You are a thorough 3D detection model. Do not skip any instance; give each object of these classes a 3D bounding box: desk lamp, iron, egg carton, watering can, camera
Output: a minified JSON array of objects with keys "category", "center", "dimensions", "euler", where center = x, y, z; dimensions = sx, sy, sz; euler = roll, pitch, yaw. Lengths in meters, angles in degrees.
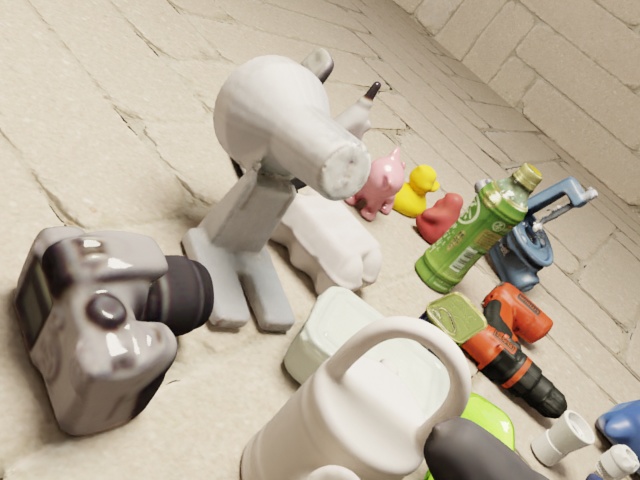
[{"category":"desk lamp","center":[-0.045,-0.052,0.576],"dimensions":[0.118,0.213,0.202],"euler":[9,40,-40]},{"category":"iron","center":[0.510,0.257,0.826],"dimensions":[0.259,0.141,0.118],"euler":[-3,49,-49]},{"category":"egg carton","center":[0.006,0.003,0.704],"dimensions":[0.150,0.069,0.107],"euler":[48,31,17]},{"category":"watering can","center":[0.030,0.137,0.414],"dimensions":[0.101,0.194,0.173],"euler":[29,30,-15]},{"category":"camera","center":[-0.141,0.052,0.440],"dimensions":[0.137,0.100,0.143],"euler":[0,46,-47]}]

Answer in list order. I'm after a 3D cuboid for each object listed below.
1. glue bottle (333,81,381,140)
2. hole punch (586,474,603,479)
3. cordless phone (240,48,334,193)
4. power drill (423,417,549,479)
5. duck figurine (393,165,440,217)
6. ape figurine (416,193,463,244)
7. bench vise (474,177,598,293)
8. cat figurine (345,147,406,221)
[{"category":"glue bottle","center":[0.042,-0.170,0.879],"dimensions":[0.078,0.173,0.037],"euler":[10,39,-40]},{"category":"hole punch","center":[0.320,0.304,0.604],"dimensions":[0.108,0.091,0.101],"euler":[44,30,11]},{"category":"cordless phone","center":[-0.035,-0.156,0.763],"dimensions":[0.094,0.185,0.147],"euler":[11,39,-39]},{"category":"power drill","center":[0.102,0.233,0.343],"dimensions":[0.229,0.208,0.076],"euler":[38,29,1]},{"category":"duck figurine","center":[0.161,-0.094,0.993],"dimensions":[0.105,0.086,0.077],"euler":[16,36,-34]},{"category":"ape figurine","center":[0.206,-0.042,0.962],"dimensions":[0.078,0.092,0.076],"euler":[16,36,-34]},{"category":"bench vise","center":[0.352,-0.046,0.998],"dimensions":[0.207,0.219,0.122],"euler":[47,30,16]},{"category":"cat figurine","center":[0.100,-0.093,0.891],"dimensions":[0.067,0.117,0.128],"euler":[43,30,10]}]
